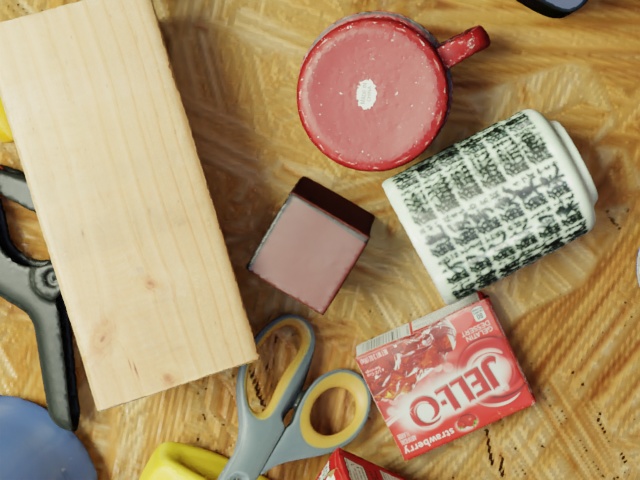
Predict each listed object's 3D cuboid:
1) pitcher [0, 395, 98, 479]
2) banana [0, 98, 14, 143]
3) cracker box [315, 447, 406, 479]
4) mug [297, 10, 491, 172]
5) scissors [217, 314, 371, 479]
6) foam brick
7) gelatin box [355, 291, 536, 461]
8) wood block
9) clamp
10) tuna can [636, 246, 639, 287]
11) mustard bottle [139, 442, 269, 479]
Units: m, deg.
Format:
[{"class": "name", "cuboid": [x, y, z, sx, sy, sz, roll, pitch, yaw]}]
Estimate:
[{"class": "pitcher", "cuboid": [-0.231, 0.175, 0.581, 0.149, 0.242, 0.145, 15, 103, 7]}, {"class": "banana", "cuboid": [-0.260, -0.124, 0.635, 0.198, 0.037, 0.070, 22, 119, 1]}, {"class": "cracker box", "cuboid": [0.061, 0.242, 0.641, 0.213, 0.072, 0.164, 28, 102, -15]}, {"class": "mug", "cuboid": [0.041, -0.087, 0.595, 0.117, 0.081, 0.093, -24, 98, 8]}, {"class": "scissors", "cuboid": [-0.031, 0.144, 0.630, 0.096, 0.016, 0.201, 23, 71, -15]}, {"class": "foam brick", "cuboid": [-0.004, 0.001, 0.617, 0.053, 0.078, 0.051, 30, 102, 0]}, {"class": "gelatin box", "cuboid": [0.076, 0.082, 0.650, 0.089, 0.030, 0.073, -25, 98, 8]}, {"class": "wood block", "cuboid": [-0.108, -0.022, 0.593, 0.090, 0.091, 0.206, -17, 92, -9]}, {"class": "clamp", "cuboid": [-0.147, 0.020, 0.651, 0.120, 0.039, 0.171, -28, 100, -3]}, {"class": "tuna can", "cuboid": [0.231, 0.017, 0.625, 0.086, 0.033, 0.086, 1, 100, 4]}, {"class": "mustard bottle", "cuboid": [-0.100, 0.227, 0.674, 0.096, 0.058, 0.192, 26, 101, -14]}]
